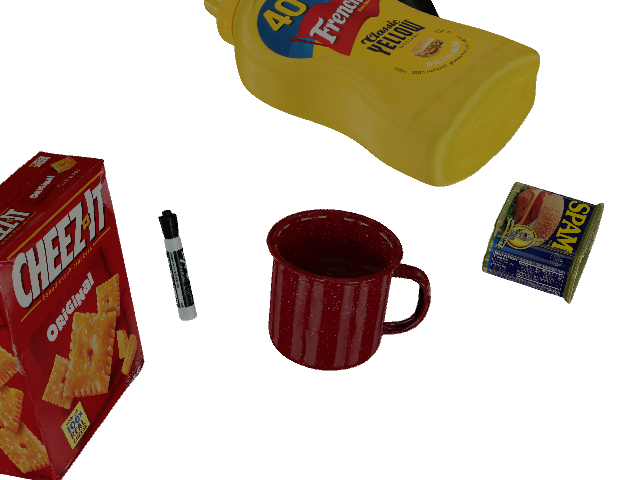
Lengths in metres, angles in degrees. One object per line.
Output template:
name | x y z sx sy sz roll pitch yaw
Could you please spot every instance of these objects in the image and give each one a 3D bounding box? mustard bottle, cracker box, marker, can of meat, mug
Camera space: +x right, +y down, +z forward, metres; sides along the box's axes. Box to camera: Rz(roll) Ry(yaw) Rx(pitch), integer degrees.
mustard bottle | 0.012 -0.099 0.569 0.192 0.058 0.096 29 53 28
cracker box | -0.219 0.060 0.862 0.072 0.214 0.164 6 33 18
marker | -0.150 0.026 1.123 0.020 0.121 0.020 -8 19 3
can of meat | 0.203 -0.001 0.975 0.084 0.057 0.102 18 47 17
mug | 0.018 0.037 0.745 0.117 0.081 0.093 5 31 -1

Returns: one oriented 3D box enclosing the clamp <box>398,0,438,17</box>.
clamp | 0.052 -0.195 0.750 0.210 0.164 0.036 26 -25 -11
